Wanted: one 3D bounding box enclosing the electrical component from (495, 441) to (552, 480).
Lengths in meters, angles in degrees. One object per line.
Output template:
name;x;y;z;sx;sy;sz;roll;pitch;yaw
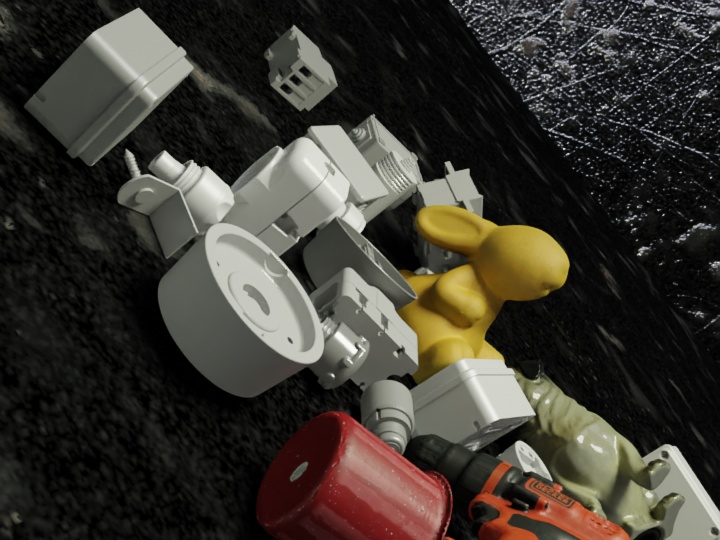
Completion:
electrical component;0.135;0.185;0.939;0.055;0.047;0.055;45;20;-22

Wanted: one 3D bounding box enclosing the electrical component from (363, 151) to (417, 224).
electrical component;0.024;-0.089;1.122;0.043;0.081;0.043;45;20;-21

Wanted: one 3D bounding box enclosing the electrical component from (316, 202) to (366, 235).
electrical component;-0.028;-0.051;0.988;0.055;0.045;0.045;47;19;-18

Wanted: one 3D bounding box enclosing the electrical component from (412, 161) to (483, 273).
electrical component;0.093;-0.043;1.150;0.121;0.063;0.078;85;-11;-48

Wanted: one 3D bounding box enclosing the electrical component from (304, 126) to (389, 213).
electrical component;-0.026;-0.093;1.061;0.099;0.048;0.100;54;19;4

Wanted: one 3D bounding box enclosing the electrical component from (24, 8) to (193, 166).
electrical component;-0.169;-0.127;0.741;0.057;0.078;0.113;45;20;-12

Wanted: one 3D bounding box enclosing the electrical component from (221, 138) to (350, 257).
electrical component;-0.063;-0.055;0.832;0.059;0.095;0.053;47;20;-17

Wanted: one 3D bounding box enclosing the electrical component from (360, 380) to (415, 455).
electrical component;0.021;0.117;0.807;0.040;0.040;0.078;44;20;-23

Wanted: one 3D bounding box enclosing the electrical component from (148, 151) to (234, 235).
electrical component;-0.125;-0.059;0.778;0.062;0.043;0.043;44;20;-20

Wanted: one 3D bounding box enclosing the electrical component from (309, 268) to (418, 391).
electrical component;0.001;0.049;0.867;0.089;0.050;0.055;46;20;-19

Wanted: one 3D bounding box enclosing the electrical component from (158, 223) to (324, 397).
electrical component;-0.081;0.031;0.690;0.108;0.060;0.108;45;20;-21

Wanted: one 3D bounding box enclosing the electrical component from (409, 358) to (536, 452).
electrical component;0.090;0.117;0.910;0.057;0.078;0.113;62;21;18

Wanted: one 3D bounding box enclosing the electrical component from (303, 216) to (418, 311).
electrical component;0.000;0.000;0.930;0.099;0.064;0.099;45;20;-21

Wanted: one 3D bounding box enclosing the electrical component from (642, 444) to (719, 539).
electrical component;0.314;0.257;1.137;0.108;0.109;0.056;60;17;21

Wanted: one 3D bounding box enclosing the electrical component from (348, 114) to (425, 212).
electrical component;0.016;-0.119;1.189;0.096;0.061;0.061;40;22;-32

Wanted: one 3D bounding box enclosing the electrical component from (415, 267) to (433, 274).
electrical component;0.074;0.024;1.104;0.046;0.040;0.040;36;24;-25

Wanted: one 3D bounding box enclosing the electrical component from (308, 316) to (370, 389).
electrical component;-0.027;0.054;0.802;0.062;0.048;0.048;44;19;-4
